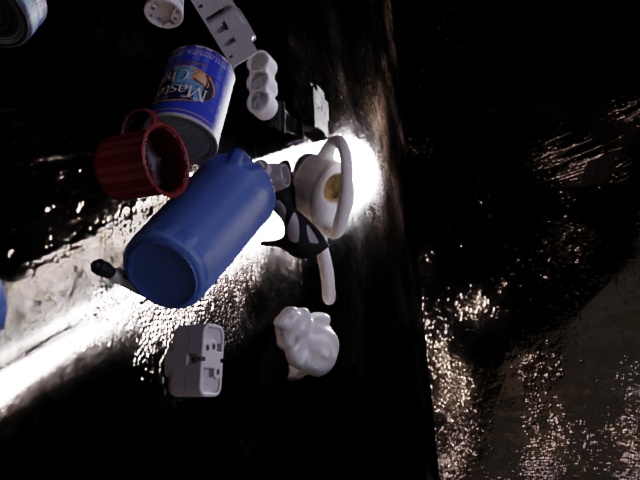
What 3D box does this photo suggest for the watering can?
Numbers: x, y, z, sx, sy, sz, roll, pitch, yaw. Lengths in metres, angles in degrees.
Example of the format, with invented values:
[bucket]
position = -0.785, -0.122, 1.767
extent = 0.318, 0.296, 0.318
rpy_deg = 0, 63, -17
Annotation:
[watering can]
position = 0.003, -0.056, 1.112
extent = 0.227, 0.104, 0.344
rpy_deg = -144, -121, -64

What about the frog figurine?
[frog figurine]
position = -0.025, 0.191, 1.024
extent = 0.140, 0.123, 0.156
rpy_deg = -45, 140, -42
